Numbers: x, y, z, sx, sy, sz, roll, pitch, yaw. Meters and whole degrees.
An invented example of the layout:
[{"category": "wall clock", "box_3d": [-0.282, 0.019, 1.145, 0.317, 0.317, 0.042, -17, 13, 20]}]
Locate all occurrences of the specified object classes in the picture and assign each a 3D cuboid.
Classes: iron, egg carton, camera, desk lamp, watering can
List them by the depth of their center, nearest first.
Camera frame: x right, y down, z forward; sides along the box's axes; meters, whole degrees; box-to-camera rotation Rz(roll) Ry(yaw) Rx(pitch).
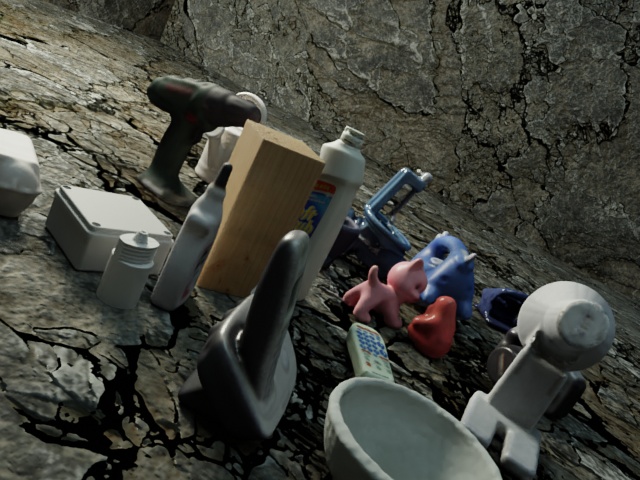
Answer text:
[{"category": "egg carton", "box_3d": [-0.391, -0.089, 0.672, 0.108, 0.069, 0.150, 14, 20, -39]}, {"category": "desk lamp", "box_3d": [0.283, 0.157, 0.715, 0.117, 0.213, 0.204, 32, 16, 17]}, {"category": "camera", "box_3d": [0.321, 0.187, 0.887, 0.137, 0.101, 0.142, 18, 18, -29]}, {"category": "iron", "box_3d": [0.232, 0.049, 1.109, 0.119, 0.141, 0.258, 24, 16, -11]}, {"category": "watering can", "box_3d": [-0.173, -0.204, 1.159, 0.101, 0.194, 0.173, 25, 16, -5]}]

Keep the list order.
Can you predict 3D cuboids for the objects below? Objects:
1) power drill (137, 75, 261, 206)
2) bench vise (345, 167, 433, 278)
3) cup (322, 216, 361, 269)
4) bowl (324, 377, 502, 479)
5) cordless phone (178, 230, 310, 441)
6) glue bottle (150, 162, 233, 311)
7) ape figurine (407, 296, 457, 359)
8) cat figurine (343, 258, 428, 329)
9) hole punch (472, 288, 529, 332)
[{"category": "power drill", "box_3d": [-0.214, -0.167, 0.950, 0.229, 0.208, 0.076, 34, 17, 25]}, {"category": "bench vise", "box_3d": [0.104, -0.050, 1.071, 0.208, 0.219, 0.121, 21, 17, -21]}, {"category": "cup", "box_3d": [0.009, 0.003, 0.978, 0.091, 0.095, 0.118, 29, 16, 6]}, {"category": "bowl", "box_3d": [0.068, 0.198, 0.492, 0.167, 0.074, 0.167, 25, 16, -7]}, {"category": "cordless phone", "box_3d": [-0.040, 0.071, 0.519, 0.094, 0.185, 0.147, 27, 16, 0]}, {"category": "glue bottle", "box_3d": [-0.135, -0.008, 0.637, 0.037, 0.173, 0.078, 25, 16, -5]}, {"category": "ape figurine", "box_3d": [0.177, 0.126, 0.866, 0.078, 0.092, 0.076, 21, 17, -20]}, {"category": "cat figurine", "box_3d": [0.115, 0.071, 0.892, 0.128, 0.117, 0.067, 15, 20, -37]}, {"category": "hole punch", "box_3d": [0.387, 0.135, 1.179, 0.109, 0.091, 0.101, 24, 16, -10]}]
